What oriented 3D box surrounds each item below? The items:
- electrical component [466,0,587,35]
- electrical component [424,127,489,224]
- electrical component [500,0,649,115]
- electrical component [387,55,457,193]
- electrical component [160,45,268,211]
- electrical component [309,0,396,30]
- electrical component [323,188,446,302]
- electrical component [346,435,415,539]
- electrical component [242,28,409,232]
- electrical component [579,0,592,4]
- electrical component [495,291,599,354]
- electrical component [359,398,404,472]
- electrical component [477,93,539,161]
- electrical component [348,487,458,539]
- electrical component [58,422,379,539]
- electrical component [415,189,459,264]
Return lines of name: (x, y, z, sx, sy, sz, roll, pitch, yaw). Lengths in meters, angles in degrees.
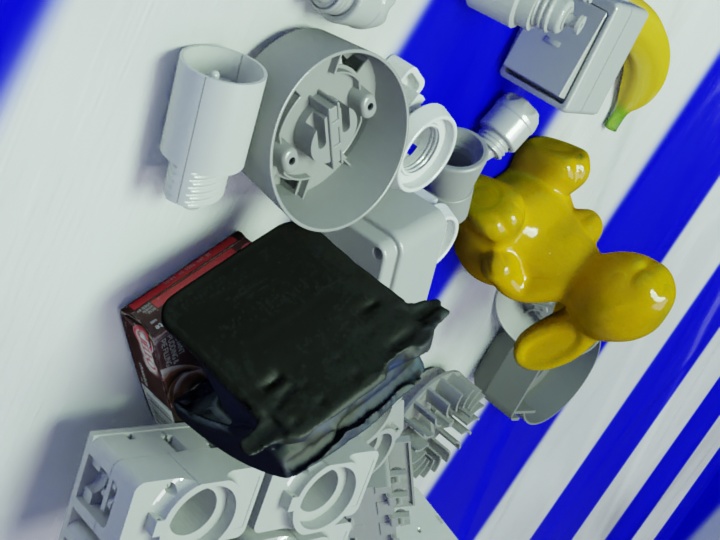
electrical component: (0.102, -0.167, 0.660, 0.040, 0.078, 0.040, -52, 163, -23)
electrical component: (0.063, -0.062, 0.754, 0.044, 0.044, 0.065, -35, 152, -29)
electrical component: (0.149, -0.163, 0.744, 0.061, 0.062, 0.096, -8, 129, -53)
electrical component: (0.021, -0.083, 0.649, 0.078, 0.057, 0.058, -52, 152, -2)
electrical component: (-0.077, -0.066, 0.538, 0.043, 0.043, 0.081, -19, 137, -46)
electrical component: (-0.011, -0.145, 0.557, 0.061, 0.035, 0.035, -5, 126, -51)
electrical component: (0.000, 0.000, 0.691, 0.057, 0.078, 0.113, -30, 145, -40)
electrical component: (0.007, 0.188, 0.915, 0.079, 0.063, 0.121, -6, 142, 1)
electrical component: (-0.023, -0.078, 0.583, 0.099, 0.064, 0.099, -36, 148, -28)
electrical component: (0.123, -0.221, 0.648, 0.061, 0.061, 0.096, -50, 144, -5)
electrical component: (0.182, 0.030, 0.978, 0.064, 0.099, 0.099, -39, 149, -36)
electrical component: (-0.014, 0.093, 0.792, 0.089, 0.062, 0.150, -37, 148, -27)
electrical component: (0.099, -0.096, 0.775, 0.061, 0.035, 0.035, -48, 152, -4)
electrical component: (0.044, 0.263, 1.033, 0.100, 0.099, 0.048, -8, 142, -53)
electrical component: (-0.081, 0.151, 0.651, 0.186, 0.060, 0.105, 2, 114, -46)
electrical component: (0.032, -0.032, 0.726, 0.048, 0.055, 0.066, -27, 143, -38)
